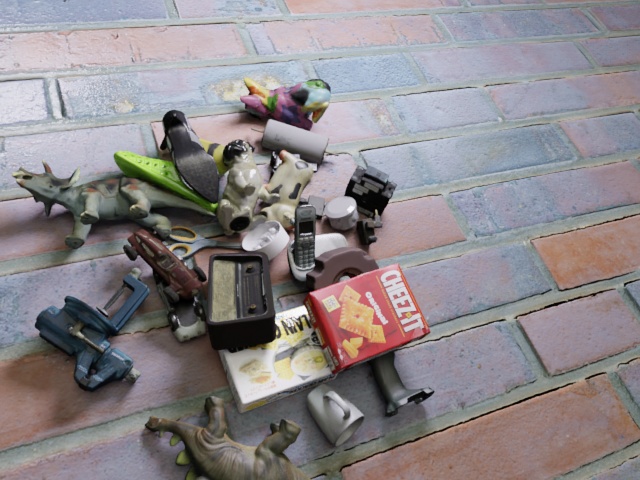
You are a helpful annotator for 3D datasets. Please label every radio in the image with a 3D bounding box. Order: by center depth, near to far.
[{"bbox_3d":[-0.162,0.117,1.106,0.131,0.073,0.230,-4,36,-7],"label":"radio"}]

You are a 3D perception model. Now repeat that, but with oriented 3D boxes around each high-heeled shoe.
[{"bbox_3d":[-0.302,-0.191,1.256,0.086,0.145,0.248,-23,93,-13],"label":"high-heeled shoe"}]

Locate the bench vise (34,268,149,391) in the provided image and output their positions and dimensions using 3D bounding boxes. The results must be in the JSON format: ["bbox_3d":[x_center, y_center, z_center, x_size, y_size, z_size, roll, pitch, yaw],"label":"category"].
[{"bbox_3d":[-0.410,0.163,1.046,0.224,0.128,0.240,31,60,4],"label":"bench vise"}]

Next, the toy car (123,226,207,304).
[{"bbox_3d":[-0.325,0.046,1.117,0.202,0.053,0.089,43,62,17],"label":"toy car"}]

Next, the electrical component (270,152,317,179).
[{"bbox_3d":[-0.071,-0.185,1.396,0.119,0.047,0.075,3,57,-12],"label":"electrical component"}]

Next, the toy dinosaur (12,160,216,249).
[{"bbox_3d":[-0.454,-0.091,1.205,0.405,0.131,0.192,-2,49,-26],"label":"toy dinosaur"}]

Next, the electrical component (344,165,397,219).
[{"bbox_3d":[0.125,-0.123,1.352,0.115,0.134,0.058,26,56,2],"label":"electrical component"}]

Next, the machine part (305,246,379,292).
[{"bbox_3d":[0.056,0.101,1.184,0.179,0.056,0.179,-2,94,-23],"label":"machine part"}]

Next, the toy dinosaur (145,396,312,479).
[{"bbox_3d":[-0.108,0.419,0.964,0.472,0.105,0.198,16,62,8],"label":"toy dinosaur"}]

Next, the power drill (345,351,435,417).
[{"bbox_3d":[0.157,0.253,1.147,0.232,0.086,0.207,-20,68,-23],"label":"power drill"}]

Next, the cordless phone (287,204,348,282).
[{"bbox_3d":[-0.002,-0.003,1.206,0.147,0.184,0.089,-8,31,-18],"label":"cordless phone"}]

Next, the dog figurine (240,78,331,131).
[{"bbox_3d":[-0.101,-0.382,1.447,0.219,0.191,0.108,16,60,-22],"label":"dog figurine"}]

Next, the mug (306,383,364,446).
[{"bbox_3d":[0.022,0.332,1.051,0.081,0.109,0.107,-36,58,-25],"label":"mug"}]

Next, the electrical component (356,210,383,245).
[{"bbox_3d":[0.122,-0.028,1.316,0.045,0.102,0.078,-13,84,-13],"label":"electrical component"}]

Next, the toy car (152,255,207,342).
[{"bbox_3d":[-0.299,0.119,1.138,0.073,0.056,0.202,-17,61,-21],"label":"toy car"}]

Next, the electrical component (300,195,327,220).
[{"bbox_3d":[-0.012,-0.080,1.358,0.094,0.021,0.063,10,56,-8],"label":"electrical component"}]

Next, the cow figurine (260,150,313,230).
[{"bbox_3d":[-0.081,-0.105,1.302,0.127,0.085,0.195,27,80,10],"label":"cow figurine"}]

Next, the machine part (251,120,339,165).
[{"bbox_3d":[-0.066,-0.260,1.429,0.243,0.079,0.079,18,55,-3],"label":"machine part"}]

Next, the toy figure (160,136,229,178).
[{"bbox_3d":[-0.304,-0.216,1.335,0.180,0.089,0.082,28,61,2],"label":"toy figure"}]

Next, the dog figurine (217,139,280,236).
[{"bbox_3d":[-0.198,-0.126,1.264,0.172,0.121,0.191,-41,52,13],"label":"dog figurine"}]
